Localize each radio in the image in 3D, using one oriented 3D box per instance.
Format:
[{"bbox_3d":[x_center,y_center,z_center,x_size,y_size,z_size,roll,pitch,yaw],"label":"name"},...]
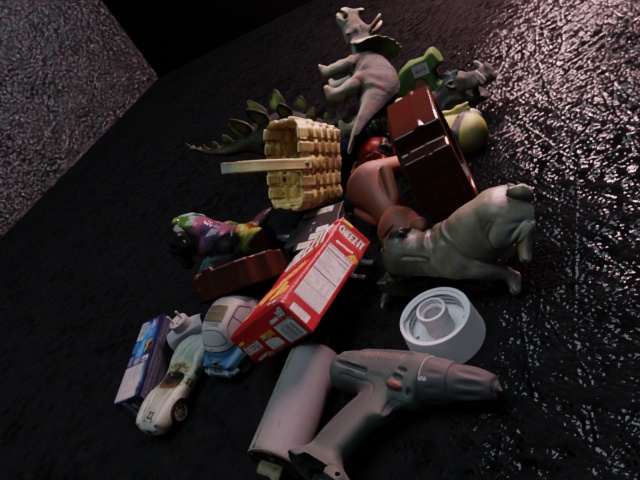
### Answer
[{"bbox_3d":[0.009,-0.172,1.238,0.230,0.073,0.131,-33,30,-1],"label":"radio"}]

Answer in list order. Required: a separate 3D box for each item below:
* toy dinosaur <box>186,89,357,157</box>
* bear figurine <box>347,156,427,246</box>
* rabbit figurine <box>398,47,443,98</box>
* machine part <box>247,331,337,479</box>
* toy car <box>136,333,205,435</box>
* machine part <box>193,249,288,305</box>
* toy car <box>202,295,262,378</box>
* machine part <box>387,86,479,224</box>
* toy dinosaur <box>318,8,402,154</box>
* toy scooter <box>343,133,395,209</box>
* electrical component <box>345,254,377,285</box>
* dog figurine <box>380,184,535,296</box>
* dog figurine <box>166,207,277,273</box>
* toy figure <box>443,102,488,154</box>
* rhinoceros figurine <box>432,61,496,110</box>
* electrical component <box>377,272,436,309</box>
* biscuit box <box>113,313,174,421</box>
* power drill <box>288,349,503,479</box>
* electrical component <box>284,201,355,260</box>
[{"bbox_3d":[-0.126,-0.265,1.369,0.472,0.198,0.105,-17,33,24],"label":"toy dinosaur"},{"bbox_3d":[0.135,-0.054,0.943,0.132,0.120,0.196,-6,45,-38],"label":"bear figurine"},{"bbox_3d":[0.237,-0.372,1.287,0.159,0.121,0.170,-28,13,24],"label":"rabbit figurine"},{"bbox_3d":[-0.031,0.226,0.733,0.079,0.079,0.243,-11,38,33],"label":"machine part"},{"bbox_3d":[-0.240,0.240,0.928,0.074,0.056,0.202,-9,40,35],"label":"toy car"},{"bbox_3d":[-0.143,0.065,0.991,0.179,0.056,0.179,-19,-6,-2],"label":"machine part"},{"bbox_3d":[-0.151,0.150,0.921,0.109,0.102,0.162,-3,42,37],"label":"toy car"},{"bbox_3d":[0.189,-0.134,0.894,0.087,0.200,0.201,-24,33,21],"label":"machine part"},{"bbox_3d":[0.109,-0.347,1.186,0.192,0.131,0.405,-23,53,14],"label":"toy dinosaur"},{"bbox_3d":[0.112,-0.154,1.081,0.184,0.075,0.135,-64,8,-33],"label":"toy scooter"},{"bbox_3d":[0.054,0.052,0.941,0.094,0.021,0.063,3,48,45],"label":"electrical component"},{"bbox_3d":[0.179,-0.010,0.729,0.191,0.172,0.121,4,31,8],"label":"dog figurine"},{"bbox_3d":[-0.196,-0.011,1.122,0.219,0.191,0.108,-32,21,35],"label":"dog figurine"},{"bbox_3d":[0.240,-0.205,1.060,0.180,0.082,0.089,-1,63,32],"label":"toy figure"},{"bbox_3d":[0.278,-0.301,1.125,0.190,0.112,0.073,-23,30,33],"label":"rhinoceros figurine"},{"bbox_3d":[0.134,0.073,0.821,0.102,0.045,0.078,-5,14,35],"label":"electrical component"},{"bbox_3d":[-0.317,0.232,1.005,0.059,0.062,0.203,-25,32,17],"label":"biscuit box"},{"bbox_3d":[0.073,0.212,0.639,0.232,0.085,0.207,3,45,49],"label":"power drill"},{"bbox_3d":[-0.002,-0.003,1.033,0.115,0.058,0.134,-15,36,33],"label":"electrical component"}]
